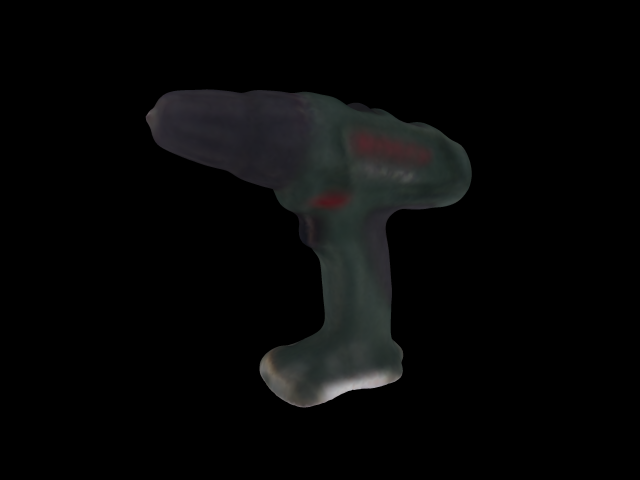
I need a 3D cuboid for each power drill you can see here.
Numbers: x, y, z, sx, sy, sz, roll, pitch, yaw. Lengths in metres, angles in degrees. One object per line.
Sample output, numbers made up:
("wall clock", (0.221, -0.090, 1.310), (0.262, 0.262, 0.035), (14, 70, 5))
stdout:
("power drill", (0.004, 0.001, 0.400), (0.230, 0.208, 0.075), (-9, 19, -29))
